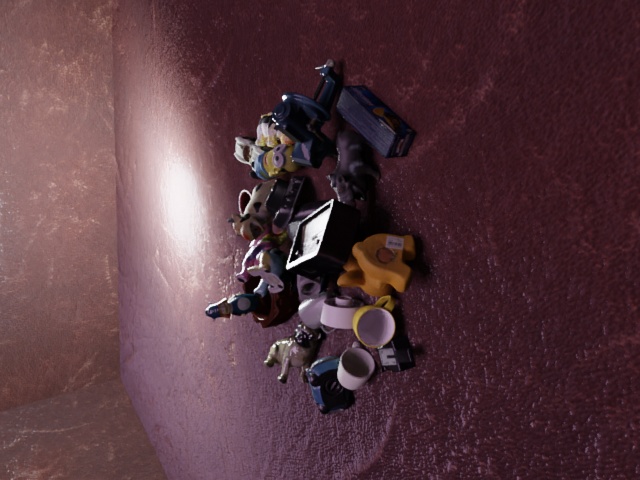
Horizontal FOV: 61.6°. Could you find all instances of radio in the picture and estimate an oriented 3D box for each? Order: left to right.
[{"bbox_3d":[0.002,0.006,1.187,0.229,0.073,0.131,148,142,-67],"label":"radio"}]

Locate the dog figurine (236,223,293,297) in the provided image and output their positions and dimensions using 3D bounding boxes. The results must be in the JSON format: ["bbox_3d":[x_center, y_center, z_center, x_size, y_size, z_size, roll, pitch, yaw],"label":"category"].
[{"bbox_3d":[-0.132,0.032,1.464,0.192,0.108,0.219,-22,40,43],"label":"dog figurine"}]

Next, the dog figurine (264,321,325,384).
[{"bbox_3d":[-0.069,0.290,1.533,0.173,0.121,0.190,35,112,43],"label":"dog figurine"}]

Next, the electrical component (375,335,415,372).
[{"bbox_3d":[0.176,0.251,1.189,0.119,0.048,0.075,-30,73,54],"label":"electrical component"}]

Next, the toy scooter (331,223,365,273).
[{"bbox_3d":[0.058,0.018,1.282,0.184,0.075,0.135,10,106,52],"label":"toy scooter"}]

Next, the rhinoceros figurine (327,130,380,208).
[{"bbox_3d":[0.071,-0.148,1.190,0.073,0.112,0.190,4,93,53],"label":"rhinoceros figurine"}]

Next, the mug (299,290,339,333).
[{"bbox_3d":[0.011,0.185,1.390,0.107,0.081,0.109,-42,74,43],"label":"mug"}]

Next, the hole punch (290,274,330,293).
[{"bbox_3d":[-0.028,0.072,1.427,0.116,0.092,0.142,-100,21,-51],"label":"hole punch"}]

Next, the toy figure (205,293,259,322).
[{"bbox_3d":[-0.257,0.193,1.562,0.064,0.154,0.057,59,144,30],"label":"toy figure"}]

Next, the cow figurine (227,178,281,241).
[{"bbox_3d":[-0.171,-0.079,1.470,0.127,0.195,0.085,-7,135,23],"label":"cow figurine"}]

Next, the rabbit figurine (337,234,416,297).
[{"bbox_3d":[0.119,0.072,1.146,0.173,0.162,0.122,86,-175,-60],"label":"rabbit figurine"}]

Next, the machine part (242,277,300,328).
[{"bbox_3d":[-0.152,0.147,1.612,0.201,0.087,0.201,-50,58,50],"label":"machine part"}]

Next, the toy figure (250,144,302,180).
[{"bbox_3d":[-0.118,-0.209,1.461,0.180,0.089,0.082,-15,88,52],"label":"toy figure"}]

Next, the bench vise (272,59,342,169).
[{"bbox_3d":[-0.005,-0.294,1.241,0.129,0.223,0.240,16,81,49],"label":"bench vise"}]

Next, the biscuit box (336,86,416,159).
[{"bbox_3d":[0.114,-0.255,1.144,0.203,0.059,0.062,53,139,34],"label":"biscuit box"}]

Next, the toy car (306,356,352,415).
[{"bbox_3d":[0.025,0.368,1.407,0.103,0.109,0.161,-129,27,-70],"label":"toy car"}]

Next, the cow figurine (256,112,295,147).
[{"bbox_3d":[-0.112,-0.301,1.463,0.167,0.068,0.098,10,100,54],"label":"cow figurine"}]

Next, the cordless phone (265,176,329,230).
[{"bbox_3d":[-0.036,-0.106,1.390,0.184,0.146,0.088,-6,135,28],"label":"cordless phone"}]

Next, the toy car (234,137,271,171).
[{"bbox_3d":[-0.197,-0.254,1.603,0.202,0.056,0.073,37,127,46],"label":"toy car"}]
